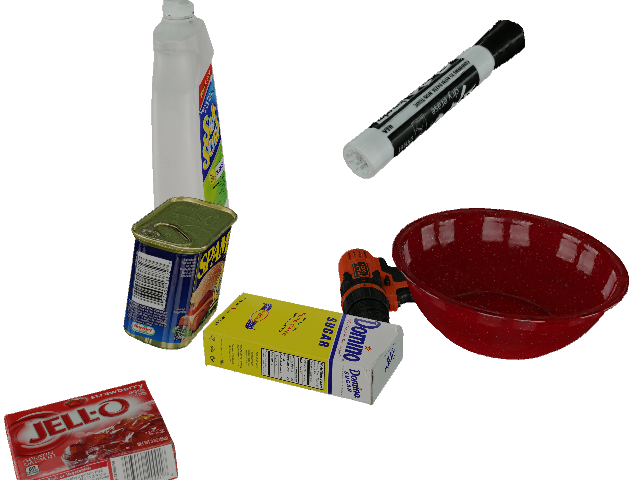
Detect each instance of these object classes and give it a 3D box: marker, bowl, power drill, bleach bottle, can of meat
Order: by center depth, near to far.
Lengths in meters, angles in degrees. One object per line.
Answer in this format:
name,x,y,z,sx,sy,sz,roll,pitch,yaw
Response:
marker,0.057,-0.070,0.507,0.121,0.020,0.020,-41,21,-26
bowl,0.128,0.035,0.744,0.162,0.055,0.162,3,27,-2
can of meat,-0.106,0.024,0.802,0.057,0.084,0.102,15,21,9
bleach bottle,-0.140,-0.124,1.094,0.068,0.251,0.102,6,28,14
power drill,0.115,0.060,1.192,0.187,0.057,0.184,-3,28,-3

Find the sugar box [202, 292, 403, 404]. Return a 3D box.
sugar box,-0.016,0.101,1.036,0.176,0.048,0.093,8,26,21

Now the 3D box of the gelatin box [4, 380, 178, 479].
gelatin box,-0.136,0.120,0.629,0.089,0.030,0.073,-12,26,-18
